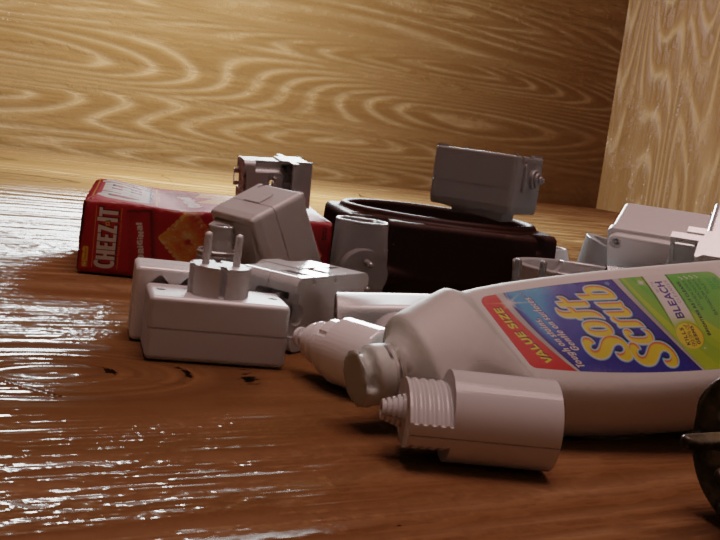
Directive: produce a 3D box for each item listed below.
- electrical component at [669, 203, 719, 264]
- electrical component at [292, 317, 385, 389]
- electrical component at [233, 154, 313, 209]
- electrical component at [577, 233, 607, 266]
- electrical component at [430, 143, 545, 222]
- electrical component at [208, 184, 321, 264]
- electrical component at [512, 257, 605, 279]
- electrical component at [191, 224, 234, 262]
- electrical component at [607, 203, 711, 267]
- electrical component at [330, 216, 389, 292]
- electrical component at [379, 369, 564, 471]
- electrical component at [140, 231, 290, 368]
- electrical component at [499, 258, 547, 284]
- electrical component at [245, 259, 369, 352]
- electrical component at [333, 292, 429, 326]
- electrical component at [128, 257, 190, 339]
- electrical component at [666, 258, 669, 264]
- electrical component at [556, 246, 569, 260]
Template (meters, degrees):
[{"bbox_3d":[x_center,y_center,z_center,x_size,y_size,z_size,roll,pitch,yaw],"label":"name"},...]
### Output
[{"bbox_3d":[0.243,0.022,0.702,0.079,0.121,0.063,11,44,23],"label":"electrical component"},{"bbox_3d":[-0.009,0.047,0.622,0.078,0.040,0.040,14,10,43],"label":"electrical component"},{"bbox_3d":[-0.079,-0.079,0.963,0.064,0.042,0.081,1,11,-16],"label":"electrical component"},{"bbox_3d":[0.259,0.013,1.050,0.108,0.060,0.108,22,11,-5],"label":"electrical component"},{"bbox_3d":[0.119,-0.076,0.963,0.096,0.061,0.062,12,8,30],"label":"electrical component"},{"bbox_3d":[-0.075,-0.013,0.872,0.061,0.096,0.062,-31,29,-32],"label":"electrical component"},{"bbox_3d":[0.174,0.028,0.875,0.108,0.060,0.108,7,8,-1],"label":"electrical component"},{"bbox_3d":[-0.110,-0.004,0.826,0.048,0.062,0.048,7,7,-1],"label":"electrical component"},{"bbox_3d":[0.273,0.006,0.931,0.109,0.108,0.056,11,38,27],"label":"electrical component"},{"bbox_3d":[0.000,0.000,0.851,0.043,0.077,0.079,6,7,-11],"label":"electrical component"},{"bbox_3d":[0.050,0.069,0.502,0.081,0.043,0.043,6,7,-6],"label":"electrical component"},{"bbox_3d":[-0.086,0.015,0.652,0.083,0.075,0.047,6,8,-15],"label":"electrical component"},{"bbox_3d":[0.107,0.032,0.707,0.077,0.079,0.043,5,10,-21],"label":"electrical component"},{"bbox_3d":[-0.043,0.022,0.740,0.056,0.050,0.089,13,9,30],"label":"electrical component"},{"bbox_3d":[0.023,0.042,0.678,0.077,0.043,0.079,1,19,-4],"label":"electrical component"},{"bbox_3d":[-0.118,0.017,0.711,0.066,0.047,0.077,6,7,-14],"label":"electrical component"},{"bbox_3d":[0.297,0.038,0.824,0.109,0.056,0.108,5,27,-18],"label":"electrical component"},{"bbox_3d":[0.181,0.003,1.094,0.058,0.057,0.078,1,10,-42],"label":"electrical component"}]
